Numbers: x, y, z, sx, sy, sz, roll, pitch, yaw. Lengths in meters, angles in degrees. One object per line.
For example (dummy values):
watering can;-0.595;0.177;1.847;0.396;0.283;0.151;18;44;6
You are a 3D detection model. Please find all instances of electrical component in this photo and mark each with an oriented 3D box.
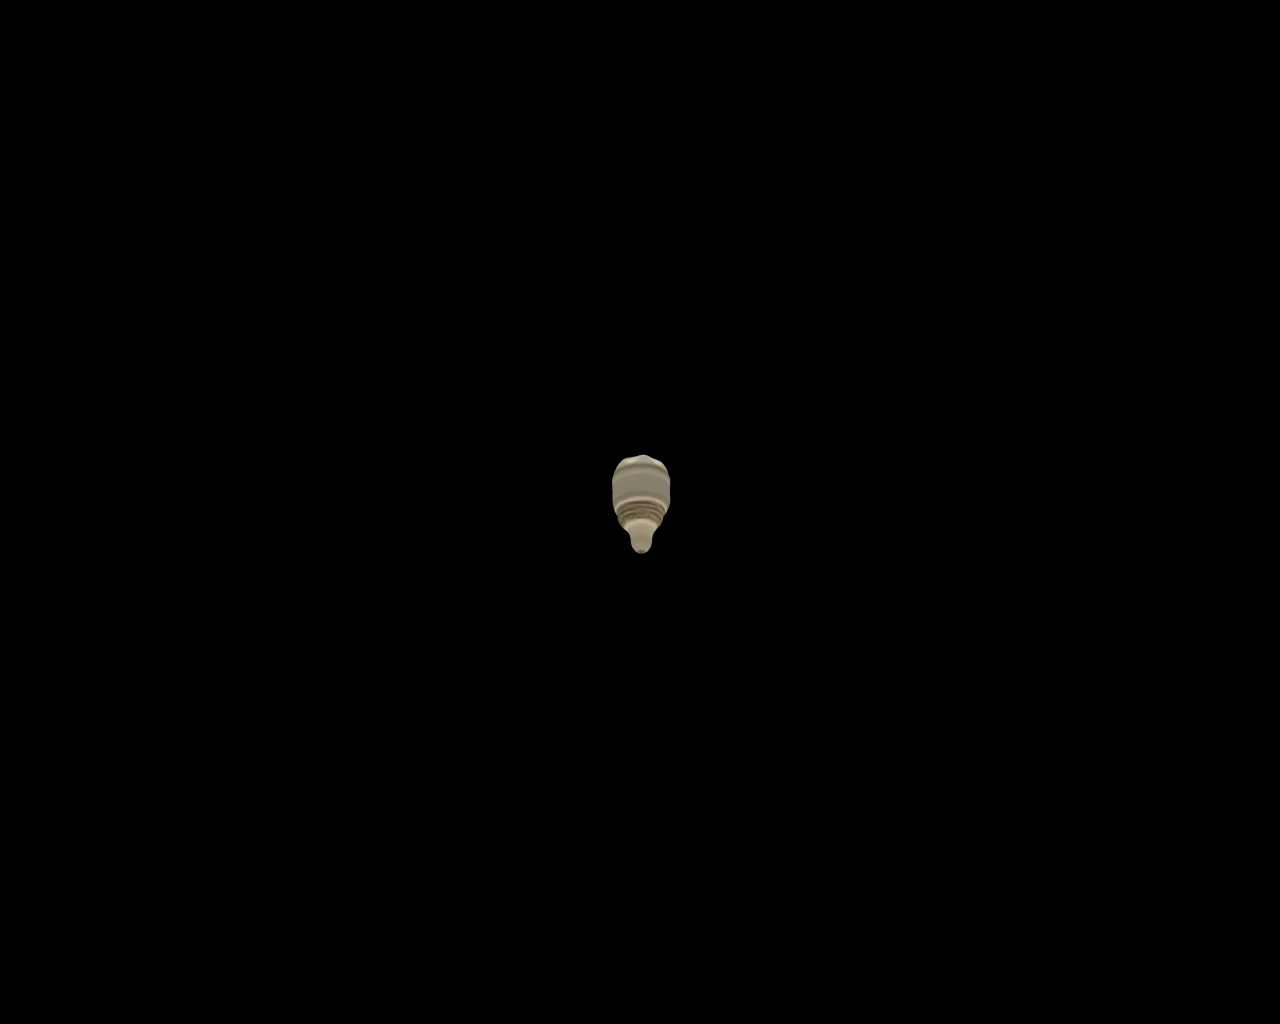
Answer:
electrical component;0.001;-0.003;0.650;0.035;0.061;0.035;0;-29;0
